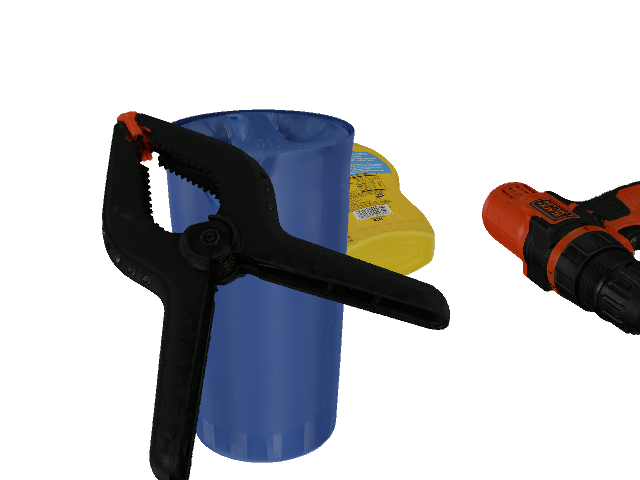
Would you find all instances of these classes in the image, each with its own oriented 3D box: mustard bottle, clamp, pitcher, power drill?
[{"bbox_3d":[0.029,-0.041,0.986,0.096,0.058,0.192,-13,41,-10],"label":"mustard bottle"},{"bbox_3d":[-0.043,0.006,0.558,0.164,0.210,0.036,-24,-30,-10],"label":"clamp"},{"bbox_3d":[-0.039,0.028,0.780,0.149,0.243,0.145,-11,22,-27],"label":"pitcher"},{"bbox_3d":[0.230,-0.005,0.735,0.187,0.057,0.185,-11,29,-19],"label":"power drill"}]
